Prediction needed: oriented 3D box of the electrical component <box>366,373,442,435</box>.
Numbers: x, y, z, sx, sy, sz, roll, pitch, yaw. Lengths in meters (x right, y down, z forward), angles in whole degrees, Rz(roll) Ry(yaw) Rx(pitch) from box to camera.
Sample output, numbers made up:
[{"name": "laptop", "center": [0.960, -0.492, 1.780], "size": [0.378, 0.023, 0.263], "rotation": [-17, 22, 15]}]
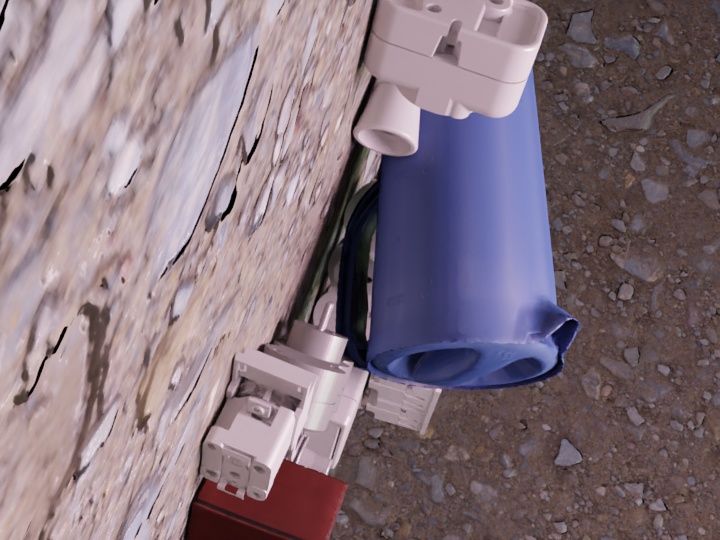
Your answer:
[{"name": "electrical component", "center": [0.051, 0.075, 0.985], "size": [0.186, 0.060, 0.105], "rotation": [93, 14, -71]}]

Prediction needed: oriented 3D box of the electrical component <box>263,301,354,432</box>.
[{"name": "electrical component", "center": [-0.031, 0.055, 0.692], "size": [0.138, 0.052, 0.073], "rotation": [7, 103, -87]}]

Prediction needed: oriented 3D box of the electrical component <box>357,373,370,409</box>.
[{"name": "electrical component", "center": [-0.015, 0.069, 0.990], "size": [0.061, 0.061, 0.096], "rotation": [-67, 168, -58]}]

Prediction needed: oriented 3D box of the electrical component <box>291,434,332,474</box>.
[{"name": "electrical component", "center": [-0.049, 0.115, 0.668], "size": [0.043, 0.062, 0.043], "rotation": [20, 90, -86]}]

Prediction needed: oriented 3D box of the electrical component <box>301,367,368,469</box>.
[{"name": "electrical component", "center": [-0.035, 0.105, 0.823], "size": [0.096, 0.062, 0.061], "rotation": [105, 6, -54]}]

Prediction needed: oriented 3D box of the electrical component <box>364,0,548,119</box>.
[{"name": "electrical component", "center": [0.054, -0.131, 0.631], "size": [0.059, 0.095, 0.053], "rotation": [106, 5, -45]}]

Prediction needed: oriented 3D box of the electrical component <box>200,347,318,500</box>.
[{"name": "electrical component", "center": [-0.055, 0.085, 0.577], "size": [0.081, 0.042, 0.063], "rotation": [104, 8, -51]}]

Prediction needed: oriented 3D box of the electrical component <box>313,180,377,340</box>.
[{"name": "electrical component", "center": [0.000, 0.000, 0.860], "size": [0.073, 0.052, 0.138], "rotation": [-60, 168, -72]}]

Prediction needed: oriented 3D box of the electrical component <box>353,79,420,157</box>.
[{"name": "electrical component", "center": [0.025, -0.115, 0.722], "size": [0.044, 0.044, 0.065], "rotation": [97, 8, -74]}]
